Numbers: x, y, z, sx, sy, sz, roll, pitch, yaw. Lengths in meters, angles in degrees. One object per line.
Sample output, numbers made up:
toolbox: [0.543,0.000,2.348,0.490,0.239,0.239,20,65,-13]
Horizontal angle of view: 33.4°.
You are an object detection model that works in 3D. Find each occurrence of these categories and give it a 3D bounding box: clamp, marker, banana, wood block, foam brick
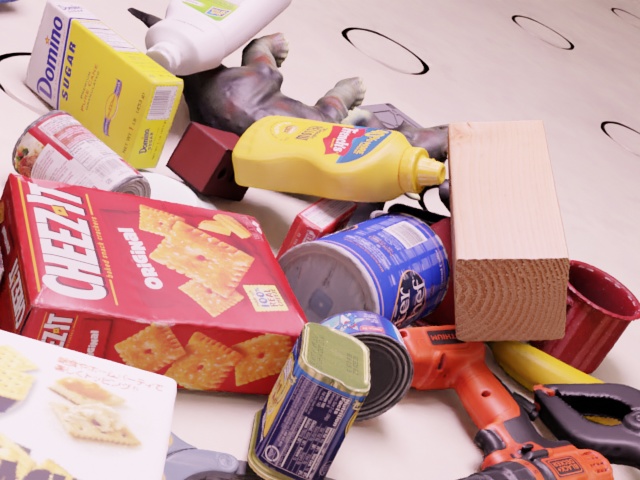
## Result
clamp: [0.157,-0.007,1.142,0.171,0.039,0.120,34,-20,-24]
clamp: [0.269,0.168,0.887,0.210,0.036,0.164,11,32,32]
marker: [0.143,0.122,0.952,0.121,0.020,0.020,36,28,18]
banana: [0.241,0.136,0.996,0.198,0.037,0.069,27,27,0]
wood block: [0.160,-0.013,0.937,0.091,0.090,0.206,-2,37,6]
foam brick: [-0.099,-0.074,1.023,0.051,0.053,0.078,37,13,23]

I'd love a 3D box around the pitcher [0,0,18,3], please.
pitcher: [-0.391,-0.294,1.089,0.242,0.145,0.149,-22,88,-60]

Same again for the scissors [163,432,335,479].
scissors: [-0.073,0.159,0.697,0.201,0.016,0.096,22,29,-9]

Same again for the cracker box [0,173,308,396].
cracker box: [-0.130,0.033,0.805,0.213,0.072,0.164,10,31,-29]

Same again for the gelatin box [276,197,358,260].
gelatin box: [-0.006,0.001,0.970,0.030,0.073,0.089,33,27,11]

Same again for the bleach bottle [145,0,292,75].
bleach bottle: [-0.116,-0.234,1.109,0.103,0.068,0.250,18,37,14]

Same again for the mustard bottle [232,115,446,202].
mustard bottle: [0.023,-0.071,0.968,0.192,0.058,0.096,10,31,27]

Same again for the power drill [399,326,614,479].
power drill: [0.123,0.150,0.847,0.184,0.057,0.188,3,38,-43]

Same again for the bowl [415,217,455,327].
bowl: [0.147,0.022,1.015,0.162,0.055,0.162,-4,37,3]

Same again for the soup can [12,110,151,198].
soup can: [-0.200,-0.054,0.899,0.102,0.069,0.068,38,29,20]

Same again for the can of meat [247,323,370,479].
can of meat: [-0.006,0.113,0.740,0.057,0.084,0.102,24,15,-5]

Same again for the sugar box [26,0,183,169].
sugar box: [-0.210,-0.150,1.020,0.176,0.093,0.048,36,26,29]

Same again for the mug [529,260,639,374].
mug: [0.250,0.079,1.054,0.117,0.082,0.093,2,36,-40]

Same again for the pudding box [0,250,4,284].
pudding box: [-0.287,0.002,0.755,0.113,0.039,0.090,11,31,-29]

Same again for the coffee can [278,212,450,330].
coffee can: [0.036,0.038,0.911,0.103,0.103,0.140,37,28,19]

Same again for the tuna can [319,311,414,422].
tuna can: [0.026,0.097,0.819,0.086,0.086,0.034,16,27,-21]
